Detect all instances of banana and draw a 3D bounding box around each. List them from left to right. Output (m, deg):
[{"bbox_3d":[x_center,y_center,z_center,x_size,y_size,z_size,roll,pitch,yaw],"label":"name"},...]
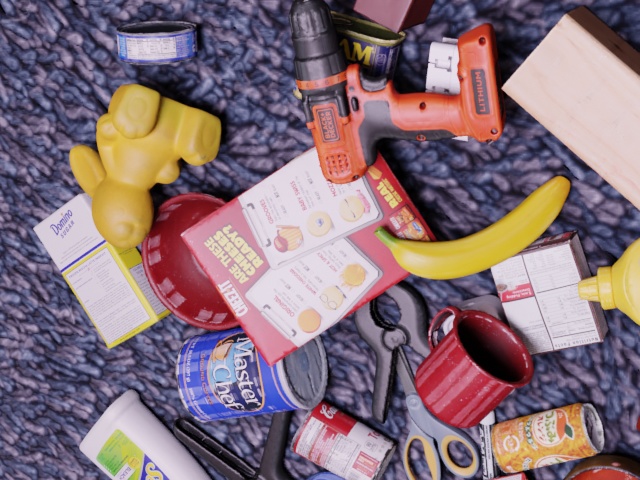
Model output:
[{"bbox_3d":[0.156,-0.004,1.039,0.197,0.037,0.069,-16,107,-3],"label":"banana"}]

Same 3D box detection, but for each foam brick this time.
[{"bbox_3d":[0.075,-0.236,1.019,0.053,0.078,0.051,31,118,13],"label":"foam brick"}]

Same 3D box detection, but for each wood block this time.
[{"bbox_3d":[0.278,-0.108,0.962,0.206,0.090,0.090,43,118,6],"label":"wood block"}]

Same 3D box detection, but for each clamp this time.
[{"bbox_3d":[-0.067,0.283,1.281,0.165,0.036,0.210,-25,98,28],"label":"clamp"},{"bbox_3d":[0.078,0.113,1.150,0.120,0.039,0.171,-32,85,11],"label":"clamp"}]

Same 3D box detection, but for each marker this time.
[{"bbox_3d":[0.182,0.213,1.154,0.020,0.020,0.121,0,107,24],"label":"marker"}]

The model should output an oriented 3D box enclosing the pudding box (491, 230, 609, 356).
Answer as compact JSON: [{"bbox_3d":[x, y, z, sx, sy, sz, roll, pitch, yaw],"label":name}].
[{"bbox_3d":[0.228,0.056,1.070,0.090,0.039,0.113,-15,102,26],"label":"pudding box"}]

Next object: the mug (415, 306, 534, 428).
[{"bbox_3d":[0.140,0.119,1.040,0.082,0.093,0.117,-54,51,33],"label":"mug"}]

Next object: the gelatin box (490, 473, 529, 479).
[{"bbox_3d":[0.198,0.291,1.152,0.089,0.030,0.073,-20,123,30],"label":"gelatin box"}]

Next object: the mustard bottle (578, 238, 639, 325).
[{"bbox_3d":[0.337,0.038,0.990,0.192,0.058,0.096,-7,89,21],"label":"mustard bottle"}]

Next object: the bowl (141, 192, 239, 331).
[{"bbox_3d":[-0.120,0.018,1.206,0.162,0.055,0.162,8,110,22],"label":"bowl"}]

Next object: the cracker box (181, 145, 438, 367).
[{"bbox_3d":[-0.007,0.001,1.094,0.214,0.072,0.164,-34,91,2],"label":"cracker box"}]

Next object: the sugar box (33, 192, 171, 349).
[{"bbox_3d":[-0.260,0.035,1.283,0.093,0.048,0.176,-30,89,30],"label":"sugar box"}]

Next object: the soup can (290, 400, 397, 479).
[{"bbox_3d":[0.027,0.234,1.204,0.102,0.068,0.069,28,116,13],"label":"soup can"}]

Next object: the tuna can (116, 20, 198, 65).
[{"bbox_3d":[-0.173,-0.211,1.137,0.086,0.086,0.034,7,112,22],"label":"tuna can"}]

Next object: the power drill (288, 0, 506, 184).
[{"bbox_3d":[0.071,-0.148,0.985,0.188,0.057,0.184,-6,115,18],"label":"power drill"}]

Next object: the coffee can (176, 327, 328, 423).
[{"bbox_3d":[-0.076,0.147,1.203,0.140,0.102,0.103,-13,101,28],"label":"coffee can"}]

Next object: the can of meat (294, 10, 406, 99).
[{"bbox_3d":[0.027,-0.177,1.074,0.102,0.057,0.084,20,117,18],"label":"can of meat"}]

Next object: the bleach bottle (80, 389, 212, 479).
[{"bbox_3d":[-0.177,0.306,1.327,0.251,0.068,0.103,41,119,4],"label":"bleach bottle"}]

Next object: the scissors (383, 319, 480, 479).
[{"bbox_3d":[0.124,0.184,1.174,0.096,0.016,0.202,-2,101,19],"label":"scissors"}]

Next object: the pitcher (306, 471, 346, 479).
[{"bbox_3d":[0.040,0.388,1.210,0.243,0.145,0.149,32,121,-2],"label":"pitcher"}]
